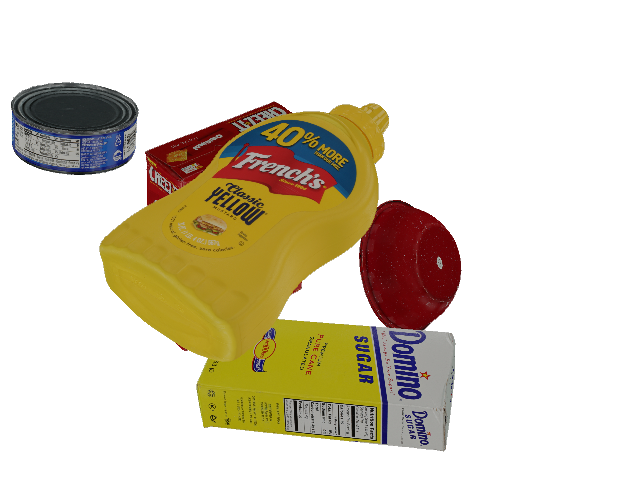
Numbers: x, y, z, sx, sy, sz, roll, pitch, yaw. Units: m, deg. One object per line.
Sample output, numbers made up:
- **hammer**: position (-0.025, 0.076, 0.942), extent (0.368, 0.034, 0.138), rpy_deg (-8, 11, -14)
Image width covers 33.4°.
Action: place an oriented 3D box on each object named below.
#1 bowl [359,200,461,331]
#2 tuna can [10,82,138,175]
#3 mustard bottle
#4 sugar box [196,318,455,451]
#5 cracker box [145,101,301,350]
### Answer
- **bowl**: position (0.116, 0.029, 1.241), extent (0.055, 0.162, 0.161), rpy_deg (-10, -6, 40)
- **tuna can**: position (-0.170, -0.078, 0.740), extent (0.086, 0.034, 0.086), rpy_deg (7, 29, -4)
- **mustard bottle**: position (-0.024, -0.021, 0.596), extent (0.096, 0.058, 0.191), rpy_deg (28, 53, 27)
- **sugar box**: position (0.007, 0.100, 0.775), extent (0.176, 0.048, 0.093), rpy_deg (1, 31, 11)
- **cracker box**: position (-0.093, -0.015, 1.081), extent (0.163, 0.214, 0.072), rpy_deg (-27, 47, -34)
